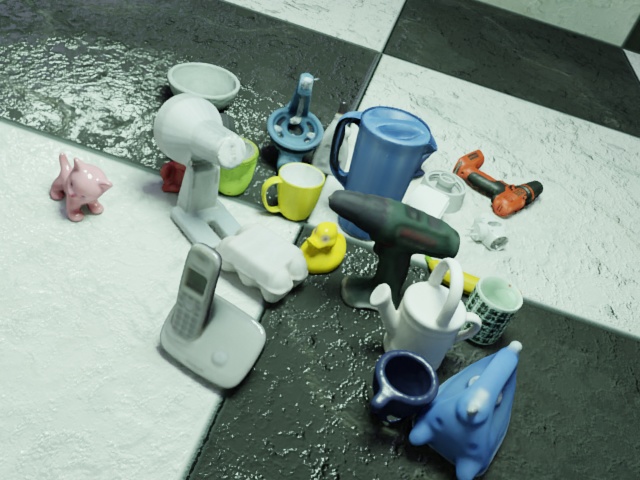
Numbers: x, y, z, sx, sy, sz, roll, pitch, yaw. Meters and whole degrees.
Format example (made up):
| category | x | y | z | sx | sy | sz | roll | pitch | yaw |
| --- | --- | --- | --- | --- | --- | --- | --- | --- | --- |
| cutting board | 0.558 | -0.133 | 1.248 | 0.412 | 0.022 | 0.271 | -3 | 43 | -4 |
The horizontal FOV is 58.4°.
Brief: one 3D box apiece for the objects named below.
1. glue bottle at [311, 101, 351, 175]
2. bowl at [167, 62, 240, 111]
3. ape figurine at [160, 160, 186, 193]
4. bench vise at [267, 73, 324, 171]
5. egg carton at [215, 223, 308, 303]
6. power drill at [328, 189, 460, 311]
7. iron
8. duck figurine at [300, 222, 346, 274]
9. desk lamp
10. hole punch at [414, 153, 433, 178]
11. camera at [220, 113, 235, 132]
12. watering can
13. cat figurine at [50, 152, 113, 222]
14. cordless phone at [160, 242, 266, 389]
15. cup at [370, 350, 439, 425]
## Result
| category | x | y | z | sx | sy | sz | roll | pitch | yaw |
| --- | --- | --- | --- | --- | --- | --- | --- | --- | --- |
| glue bottle | 0.034 | -0.221 | 1.234 | 0.078 | 0.173 | 0.037 | 15 | 39 | -2 |
| bowl | -0.275 | -0.348 | 1.347 | 0.167 | 0.075 | 0.167 | 10 | 40 | -8 |
| ape figurine | -0.260 | -0.136 | 1.092 | 0.077 | 0.092 | 0.076 | 33 | 42 | 18 |
| bench vise | -0.059 | -0.273 | 1.224 | 0.122 | 0.220 | 0.207 | -2 | 43 | -22 |
| egg carton | -0.097 | 0.036 | 0.968 | 0.150 | 0.069 | 0.107 | 32 | 41 | 17 |
| power drill | 0.104 | 0.021 | 0.949 | 0.230 | 0.208 | 0.075 | 9 | 40 | -10 |
| iron | 0.239 | 0.215 | 0.825 | 0.118 | 0.141 | 0.259 | 34 | 42 | 20 |
| duck figurine | 0.009 | 0.004 | 1.032 | 0.105 | 0.086 | 0.077 | -25 | 55 | -40 |
| desk lamp | -0.199 | -0.123 | 1.003 | 0.118 | 0.213 | 0.202 | -20 | 52 | -36 |
| hole punch | 0.198 | -0.198 | 1.332 | 0.101 | 0.091 | 0.108 | -22 | 53 | -38 |
| camera | -0.246 | -0.235 | 1.205 | 0.137 | 0.101 | 0.143 | -1 | 43 | -21 |
| watering can | 0.164 | 0.111 | 0.877 | 0.173 | 0.194 | 0.100 | -4 | 44 | -24 |
| cat figurine | -0.408 | -0.100 | 0.976 | 0.127 | 0.118 | 0.067 | 39 | 44 | 25 |
| cordless phone | -0.140 | 0.102 | 0.784 | 0.147 | 0.185 | 0.094 | 28 | 40 | 13 |
| cup | 0.102 | 0.223 | 0.803 | 0.091 | 0.095 | 0.118 | 39 | 44 | 25 |
